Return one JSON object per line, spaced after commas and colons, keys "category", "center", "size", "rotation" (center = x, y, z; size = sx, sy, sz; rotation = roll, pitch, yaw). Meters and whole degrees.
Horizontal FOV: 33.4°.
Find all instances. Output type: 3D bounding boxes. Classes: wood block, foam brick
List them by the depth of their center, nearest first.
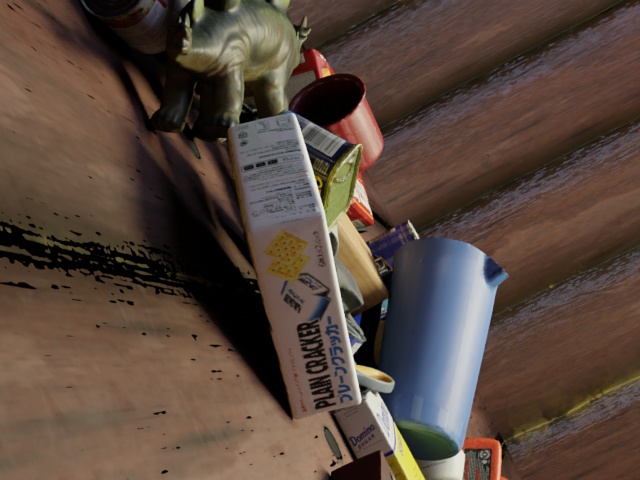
{"category": "foam brick", "center": [0.042, 0.226, 0.917], "size": [0.053, 0.051, 0.078], "rotation": [61, 8, -9]}
{"category": "wood block", "center": [-0.007, 0.001, 1.223], "size": [0.206, 0.090, 0.091], "rotation": [54, 11, -46]}

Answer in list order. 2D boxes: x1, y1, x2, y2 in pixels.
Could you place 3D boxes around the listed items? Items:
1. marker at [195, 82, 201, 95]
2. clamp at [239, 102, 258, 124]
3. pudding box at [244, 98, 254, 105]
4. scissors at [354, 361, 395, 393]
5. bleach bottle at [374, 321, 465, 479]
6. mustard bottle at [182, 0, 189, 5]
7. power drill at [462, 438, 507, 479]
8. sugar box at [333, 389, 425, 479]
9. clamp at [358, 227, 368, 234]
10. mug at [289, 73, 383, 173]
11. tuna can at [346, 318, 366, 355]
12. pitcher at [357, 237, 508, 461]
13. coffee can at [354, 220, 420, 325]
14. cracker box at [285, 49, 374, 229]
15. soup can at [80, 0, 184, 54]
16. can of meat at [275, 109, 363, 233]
{"category": "marker", "center": [-0.134, -0.187, 1.296], "size": [0.020, 0.020, 0.121], "rotation": [61, 8, -8]}
{"category": "clamp", "center": [-0.074, -0.135, 1.286], "size": [0.164, 0.036, 0.210], "rotation": [37, 2, -11]}
{"category": "pudding box", "center": [-0.080, -0.161, 1.434], "size": [0.113, 0.039, 0.090], "rotation": [60, -6, -5]}
{"category": "scissors", "center": [0.003, 0.126, 1.100], "size": [0.096, 0.016, 0.201], "rotation": [28, 4, 42]}
{"category": "bleach bottle", "center": [0.113, 0.218, 1.315], "size": [0.068, 0.103, 0.251], "rotation": [48, 24, -51]}
{"category": "mustard bottle", "center": [-0.163, -0.248, 1.173], "size": [0.096, 0.058, 0.191], "rotation": [60, 9, -12]}
{"category": "power drill", "center": [0.207, 0.350, 1.334], "size": [0.187, 0.057, 0.184], "rotation": [70, 21, -46]}
{"category": "sugar box", "center": [0.077, 0.243, 1.114], "size": [0.176, 0.048, 0.093], "rotation": [64, 8, 4]}
{"category": "clamp", "center": [0.016, 0.001, 1.504], "size": [0.171, 0.039, 0.120], "rotation": [33, 45, -45]}
{"category": "mug", "center": [0.013, -0.127, 1.184], "size": [0.117, 0.093, 0.081], "rotation": [30, -23, 46]}
{"category": "tuna can", "center": [0.004, 0.088, 1.094], "size": [0.086, 0.034, 0.086], "rotation": [39, 4, -3]}
{"category": "pitcher", "center": [0.122, 0.130, 1.261], "size": [0.149, 0.145, 0.242], "rotation": [117, -10, -60]}
{"category": "coffee can", "center": [0.080, 0.050, 1.431], "size": [0.103, 0.140, 0.103], "rotation": [60, 8, -15]}
{"category": "cracker box", "center": [0.006, -0.125, 1.404], "size": [0.164, 0.072, 0.214], "rotation": [31, 44, -75]}
{"category": "soup can", "center": [-0.171, -0.219, 0.984], "size": [0.068, 0.068, 0.102], "rotation": [64, 8, 14]}
{"category": "can of meat", "center": [-0.013, -0.065, 1.008], "size": [0.084, 0.057, 0.102], "rotation": [30, -34, 15]}
